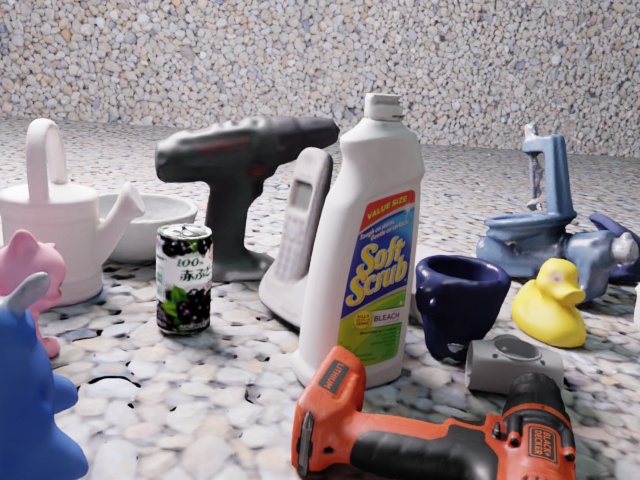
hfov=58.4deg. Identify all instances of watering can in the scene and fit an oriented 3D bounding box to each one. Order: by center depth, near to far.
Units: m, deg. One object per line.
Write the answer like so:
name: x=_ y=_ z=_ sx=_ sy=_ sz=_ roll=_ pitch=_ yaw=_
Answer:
watering can: x=-0.287 y=-0.034 z=0.630 sx=0.173 sy=0.194 sz=0.100 roll=-5 pitch=19 yaw=-30

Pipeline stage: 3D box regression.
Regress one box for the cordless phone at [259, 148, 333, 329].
cordless phone: x=0.006 y=0.002 z=0.603 sx=0.094 sy=0.185 sz=0.147 roll=-10 pitch=22 yaw=-40

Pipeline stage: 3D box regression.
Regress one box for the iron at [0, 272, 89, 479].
iron: x=-0.265 y=0.093 z=0.302 sx=0.259 sy=0.141 sz=0.118 roll=-4 pitch=19 yaw=-27

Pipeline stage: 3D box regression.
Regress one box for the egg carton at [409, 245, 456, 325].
egg carton: x=0.101 y=0.046 z=0.684 sx=0.149 sy=0.069 sz=0.107 roll=14 pitch=19 yaw=29

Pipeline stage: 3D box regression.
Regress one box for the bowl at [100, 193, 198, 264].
bowl: x=-0.249 y=-0.012 z=0.773 sx=0.167 sy=0.075 sz=0.167 roll=4 pitch=17 yaw=-1

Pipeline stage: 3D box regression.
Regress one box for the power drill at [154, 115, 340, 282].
power drill: x=-0.092 y=-0.057 z=0.733 sx=0.230 sy=0.208 sz=0.075 roll=0 pitch=17 yaw=-16

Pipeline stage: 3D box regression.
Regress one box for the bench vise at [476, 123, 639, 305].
bench vise: x=0.319 y=-0.038 z=0.762 sx=0.206 sy=0.220 sz=0.122 roll=15 pitch=19 yaw=30

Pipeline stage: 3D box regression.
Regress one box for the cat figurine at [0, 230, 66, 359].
cat figurine: x=-0.272 y=0.048 z=0.493 sx=0.067 sy=0.118 sz=0.128 roll=14 pitch=19 yaw=29

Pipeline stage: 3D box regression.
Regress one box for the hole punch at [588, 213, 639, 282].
hole punch: x=0.460 y=0.010 z=0.866 sx=0.101 sy=0.091 sz=0.108 roll=5 pitch=17 yaw=0

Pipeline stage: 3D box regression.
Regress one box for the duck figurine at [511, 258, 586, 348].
duck figurine: x=0.263 y=0.062 z=0.648 sx=0.077 sy=0.086 sz=0.104 roll=2 pitch=17 yaw=-8

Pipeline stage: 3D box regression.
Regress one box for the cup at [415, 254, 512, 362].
cup: x=0.127 y=0.073 z=0.558 sx=0.091 sy=0.095 sz=0.118 roll=19 pitch=22 yaw=39
